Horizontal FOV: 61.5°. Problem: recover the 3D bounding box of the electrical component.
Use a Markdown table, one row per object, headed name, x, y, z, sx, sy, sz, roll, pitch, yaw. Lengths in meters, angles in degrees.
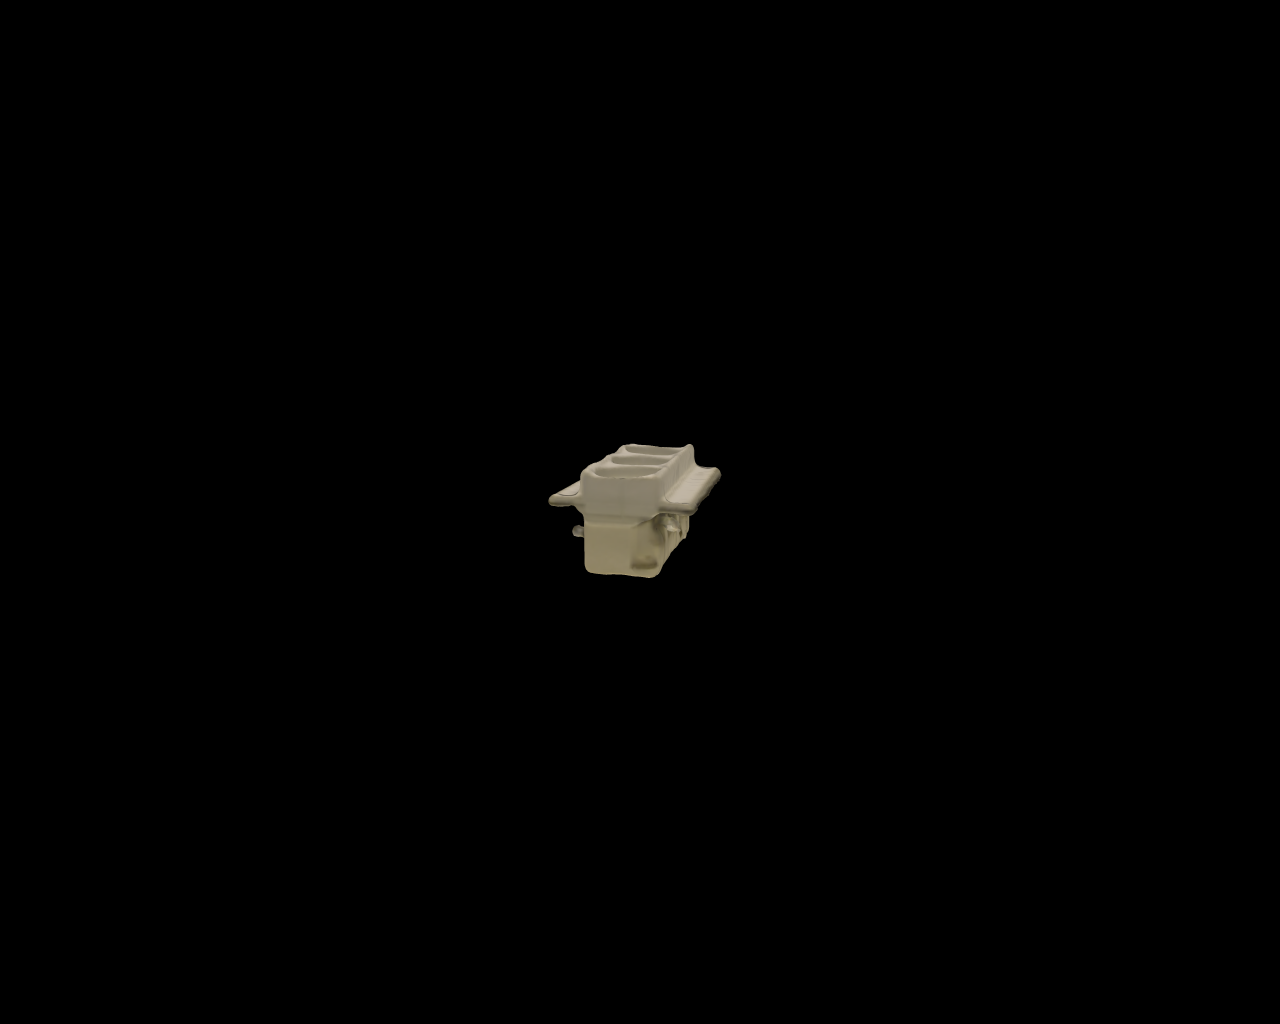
| name | x | y | z | sx | sy | sz | roll | pitch | yaw |
| --- | --- | --- | --- | --- | --- | --- | --- | --- | --- |
| electrical component | 0.001 | -0.003 | 0.650 | 0.079 | 0.063 | 0.121 | 2 | 12 | 11 |
